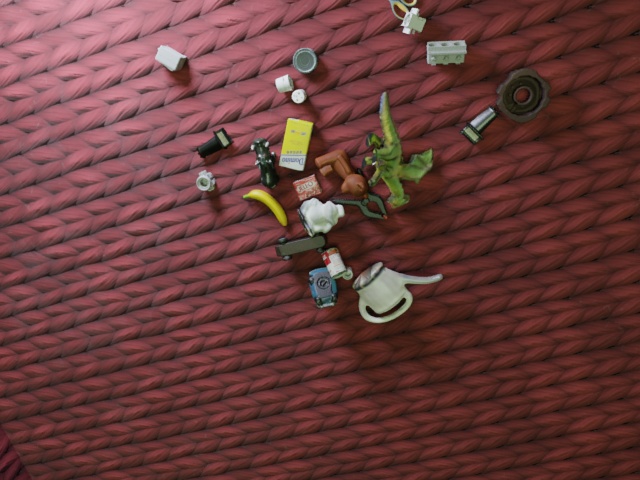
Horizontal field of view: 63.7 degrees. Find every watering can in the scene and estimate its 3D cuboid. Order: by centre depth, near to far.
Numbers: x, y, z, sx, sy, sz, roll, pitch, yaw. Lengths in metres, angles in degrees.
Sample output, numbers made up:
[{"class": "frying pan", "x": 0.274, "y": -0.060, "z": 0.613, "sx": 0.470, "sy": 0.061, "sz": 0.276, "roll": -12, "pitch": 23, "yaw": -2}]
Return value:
[{"class": "watering can", "x": 0.273, "y": 0.174, "z": 1.959, "sx": 0.344, "sy": 0.105, "sz": 0.223, "roll": -40, "pitch": 99, "yaw": 18}]

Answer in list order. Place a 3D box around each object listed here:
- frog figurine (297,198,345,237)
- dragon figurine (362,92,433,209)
[{"class": "frog figurine", "x": 0.006, "y": -0.096, "z": 1.910, "sx": 0.160, "sy": 0.121, "sz": 0.138, "roll": -27, "pitch": 79, "yaw": -10}, {"class": "dragon figurine", "x": 0.287, "y": -0.301, "z": 1.829, "sx": 0.242, "sy": 0.124, "sz": 0.404, "roll": 6, "pitch": 111, "yaw": -14}]
